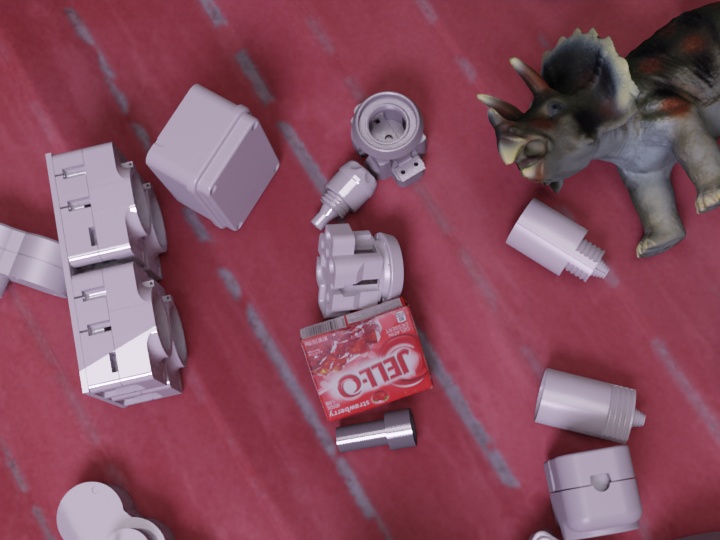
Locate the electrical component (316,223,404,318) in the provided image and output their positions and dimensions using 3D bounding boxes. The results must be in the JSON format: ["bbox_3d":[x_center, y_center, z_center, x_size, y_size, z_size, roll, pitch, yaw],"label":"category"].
[{"bbox_3d":[0.000,0.000,0.855,0.057,0.078,0.058,-4,35,-16],"label":"electrical component"}]

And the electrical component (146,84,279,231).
[{"bbox_3d":[-0.114,-0.086,0.857,0.057,0.113,0.078,29,80,12],"label":"electrical component"}]

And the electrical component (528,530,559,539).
[{"bbox_3d":[0.148,0.266,0.789,0.109,0.056,0.108,33,81,10],"label":"electrical component"}]

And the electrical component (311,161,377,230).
[{"bbox_3d":[-0.016,-0.059,0.885,0.035,0.035,0.061,41,85,11],"label":"electrical component"}]

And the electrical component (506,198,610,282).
[{"bbox_3d":[0.163,-0.018,0.861,0.081,0.043,0.043,33,81,10],"label":"electrical component"}]

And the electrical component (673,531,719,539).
[{"bbox_3d":[0.253,0.222,0.783,0.080,0.080,0.051,-13,81,0],"label":"electrical component"}]

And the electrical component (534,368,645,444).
[{"bbox_3d":[0.179,0.106,0.831,0.081,0.043,0.043,13,78,6],"label":"electrical component"}]

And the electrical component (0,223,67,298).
[{"bbox_3d":[-0.304,0.000,0.879,0.138,0.052,0.073,17,79,7],"label":"electrical component"}]

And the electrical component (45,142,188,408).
[{"bbox_3d":[-0.186,0.005,0.844,0.060,0.105,0.186,-13,77,0],"label":"electrical component"}]

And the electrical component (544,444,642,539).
[{"bbox_3d":[0.171,0.164,0.791,0.054,0.095,0.059,-10,77,1],"label":"electrical component"}]

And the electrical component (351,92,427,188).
[{"bbox_3d":[0.024,-0.112,0.884,0.058,0.057,0.078,-31,77,-4],"label":"electrical component"}]

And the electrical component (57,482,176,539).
[{"bbox_3d":[-0.171,0.213,0.811,0.138,0.073,0.052,38,82,11],"label":"electrical component"}]
